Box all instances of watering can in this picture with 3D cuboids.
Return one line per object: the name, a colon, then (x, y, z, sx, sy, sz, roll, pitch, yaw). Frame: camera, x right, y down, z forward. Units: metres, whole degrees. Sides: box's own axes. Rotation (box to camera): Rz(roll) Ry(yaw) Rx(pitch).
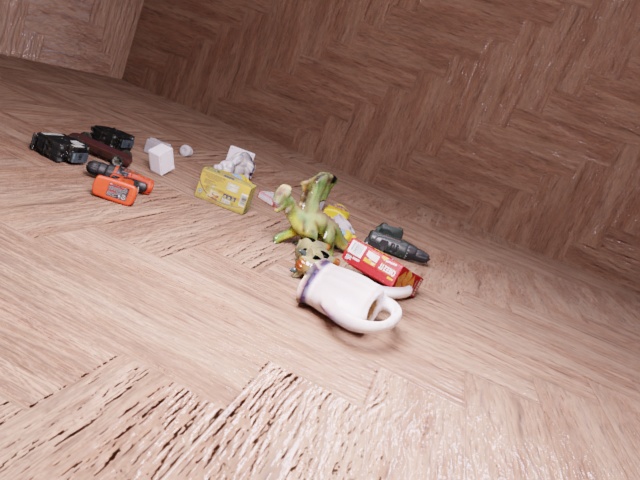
watering can: (0.083, 0.120, 1.144, 0.225, 0.103, 0.350, 25, 16, 17)

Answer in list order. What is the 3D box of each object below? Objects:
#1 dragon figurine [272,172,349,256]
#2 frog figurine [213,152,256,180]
dragon figurine: (0.005, -0.075, 1.499, 0.410, 0.240, 0.123, 3, 17, -46)
frog figurine: (-0.346, -0.292, 2.036, 0.159, 0.124, 0.136, 4, -13, -27)
